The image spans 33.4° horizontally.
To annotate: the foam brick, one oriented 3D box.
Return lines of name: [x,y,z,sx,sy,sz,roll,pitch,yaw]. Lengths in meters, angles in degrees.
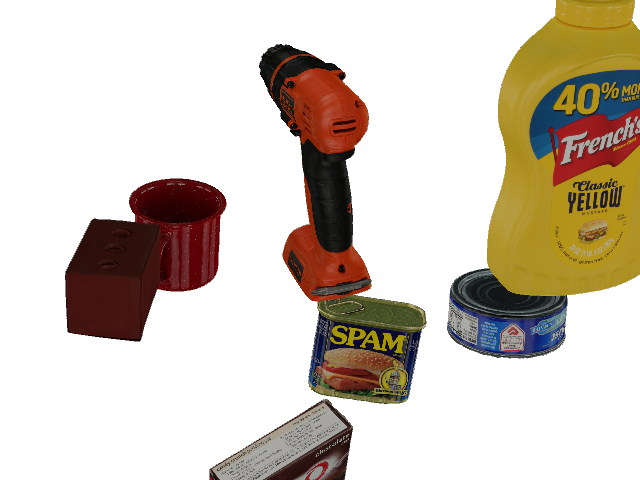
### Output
foam brick: [-0.145,0.027,0.751,0.053,0.051,0.078,6,29,-1]

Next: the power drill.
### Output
power drill: [-0.007,-0.059,0.880,0.057,0.188,0.184,-12,27,-12]

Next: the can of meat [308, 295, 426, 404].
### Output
can of meat: [0.042,0.102,1.003,0.102,0.084,0.057,9,20,-1]

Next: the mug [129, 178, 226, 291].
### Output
mug: [-0.142,0.002,1.033,0.093,0.081,0.117,9,31,7]

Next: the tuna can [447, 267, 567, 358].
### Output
tuna can: [0.136,0.051,0.776,0.086,0.034,0.086,0,22,0]

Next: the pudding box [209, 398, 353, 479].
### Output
pudding box: [-0.031,0.183,0.819,0.113,0.090,0.039,-29,57,-28]

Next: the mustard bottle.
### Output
mustard bottle: [0.147,-0.064,0.602,0.096,0.192,0.058,-7,28,-11]
